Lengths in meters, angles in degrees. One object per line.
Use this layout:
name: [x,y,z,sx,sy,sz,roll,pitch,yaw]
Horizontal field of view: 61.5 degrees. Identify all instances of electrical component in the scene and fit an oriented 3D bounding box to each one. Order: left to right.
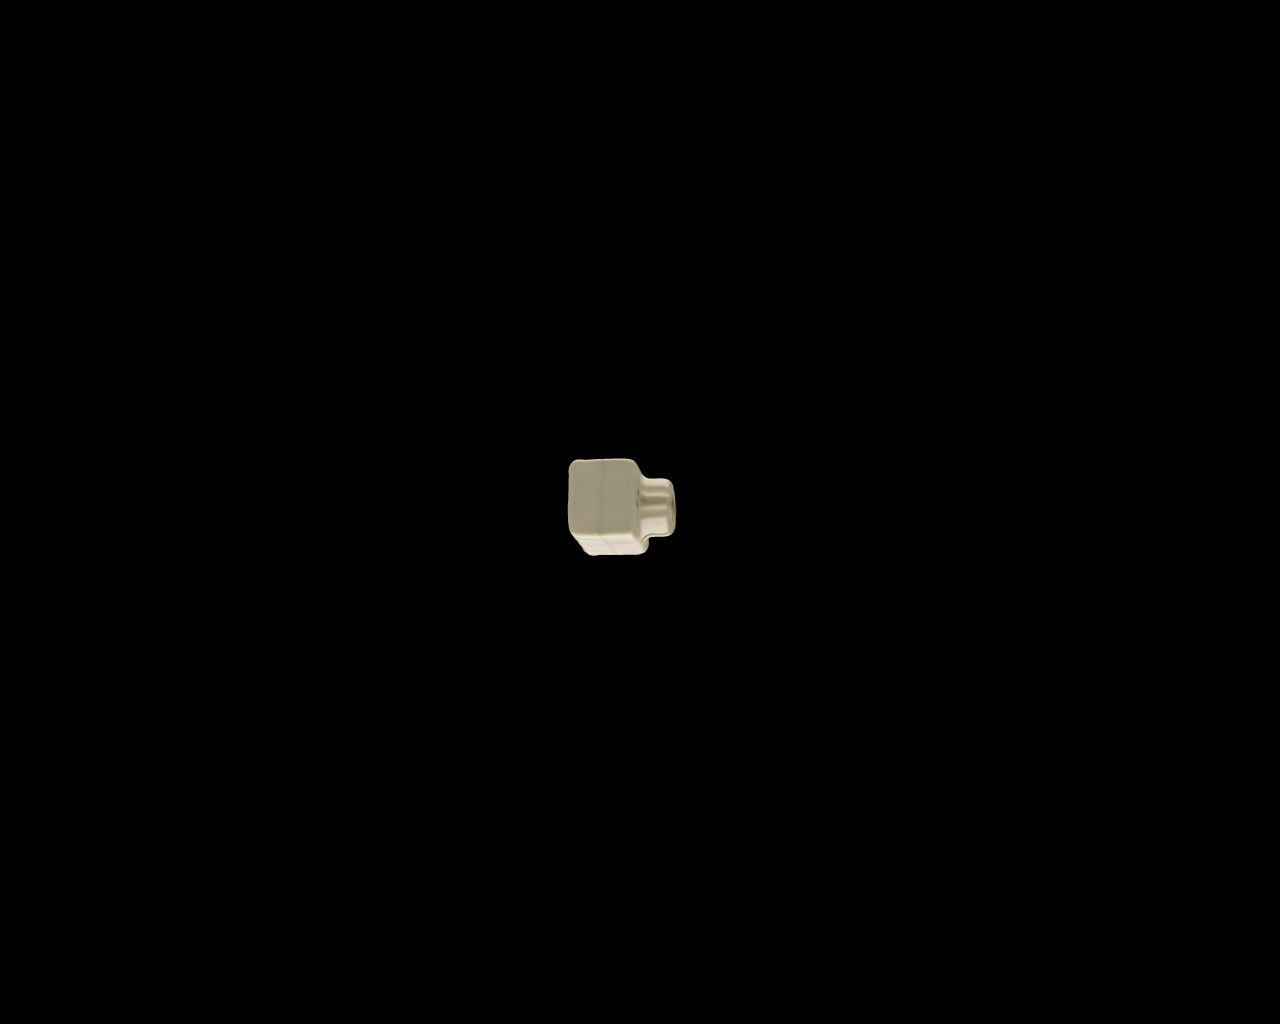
electrical component: [0.001,-0.003,0.650,0.077,0.047,0.065,-2,-14,7]
